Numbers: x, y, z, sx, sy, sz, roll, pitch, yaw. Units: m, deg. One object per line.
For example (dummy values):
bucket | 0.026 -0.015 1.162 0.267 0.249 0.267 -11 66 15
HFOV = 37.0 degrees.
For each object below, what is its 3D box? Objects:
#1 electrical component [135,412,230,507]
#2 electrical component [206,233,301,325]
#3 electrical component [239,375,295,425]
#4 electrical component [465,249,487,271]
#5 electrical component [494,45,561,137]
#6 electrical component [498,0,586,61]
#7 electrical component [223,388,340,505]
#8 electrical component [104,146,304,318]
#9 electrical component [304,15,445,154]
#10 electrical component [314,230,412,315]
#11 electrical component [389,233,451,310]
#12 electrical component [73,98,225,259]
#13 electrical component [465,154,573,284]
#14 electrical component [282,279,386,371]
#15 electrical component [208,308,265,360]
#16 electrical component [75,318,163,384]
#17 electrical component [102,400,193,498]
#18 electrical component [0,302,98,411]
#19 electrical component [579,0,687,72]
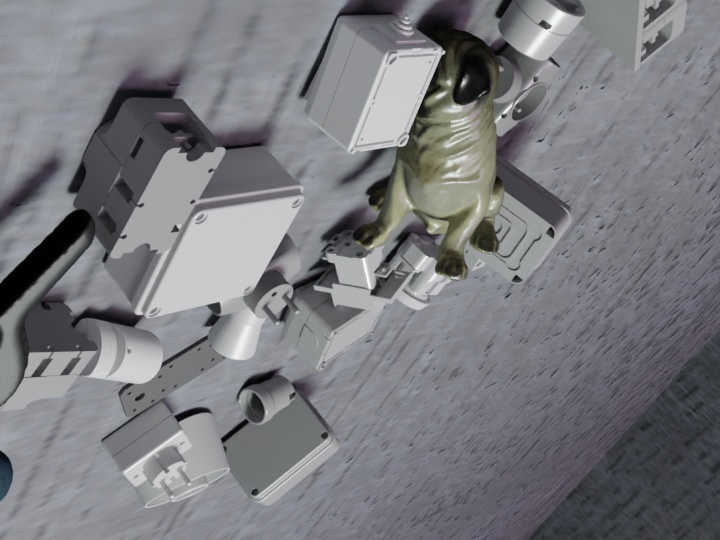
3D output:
electrical component | -0.179 0.191 1.064 0.099 0.064 0.099 -24 166 -6
electrical component | -0.080 0.012 0.854 0.077 0.079 0.043 -30 151 -25
electrical component | -0.094 0.131 1.097 0.046 0.040 0.040 -24 152 -47
electrical component | 0.119 -0.036 1.105 0.066 0.055 0.048 -20 149 -40
electrical component | 0.122 -0.158 0.908 0.077 0.044 0.079 -49 155 19
electrical component | 0.143 -0.200 0.855 0.055 0.055 0.047 -14 148 -47
electrical component | -0.087 0.192 1.165 0.113 0.078 0.057 -38 160 -6
electrical component | -0.110 -0.028 0.765 0.109 0.056 0.108 -14 145 -47
electrical component | 0.009 -0.139 0.755 0.062 0.061 0.096 -15 138 -46
electrical component | 0.000 0.000 0.965 0.042 0.081 0.063 -52 140 -41
electrical component | 0.059 0.002 1.081 0.057 0.058 0.078 -52 155 17
electrical component | -0.135 -0.060 0.671 0.050 0.055 0.089 -9 142 -51
electrical component | 0.135 -0.052 1.023 0.057 0.113 0.078 -40 165 -53
electrical component | -0.022 0.038 1.023 0.096 0.061 0.061 -32 157 -39
electrical component | -0.099 0.040 0.924 0.044 0.044 0.065 -12 139 -49
electrical component | -0.191 0.062 0.818 0.043 0.043 0.081 -45 157 9
electrical component | -0.184 0.173 0.983 0.066 0.076 0.047 -35 156 -13
electrical component | -0.236 0.058 0.732 0.055 0.050 0.089 -50 155 18
electrical component | 0.210 -0.239 0.843 0.062 0.089 0.150 -39 157 -4
